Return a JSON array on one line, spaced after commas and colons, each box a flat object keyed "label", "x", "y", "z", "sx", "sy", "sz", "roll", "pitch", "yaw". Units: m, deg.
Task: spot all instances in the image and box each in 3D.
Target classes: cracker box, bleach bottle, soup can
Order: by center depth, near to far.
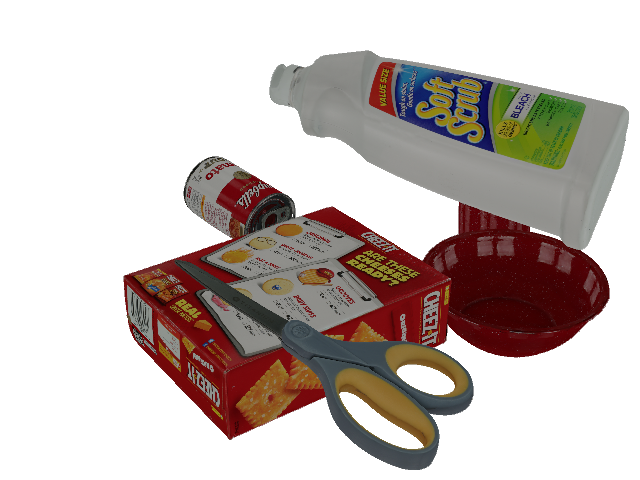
[{"label": "bleach bottle", "x": 0.078, "y": -0.076, "z": 0.745, "sx": 0.251, "sy": 0.102, "sz": 0.068, "roll": 17, "pitch": -35, "yaw": 20}, {"label": "cracker box", "x": -0.027, "y": 0.058, "z": 0.868, "sx": 0.213, "sy": 0.072, "sz": 0.164, "roll": -19, "pitch": 34, "yaw": -31}, {"label": "soup can", "x": -0.084, "y": -0.037, "z": 1.099, "sx": 0.102, "sy": 0.068, "sz": 0.068, "roll": 32, "pitch": 20, "yaw": 36}]

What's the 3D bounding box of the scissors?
[{"label": "scissors", "x": 0.007, "y": 0.056, "z": 0.622, "sx": 0.096, "sy": 0.016, "sz": 0.202, "roll": -18, "pitch": 45, "yaw": -34}]

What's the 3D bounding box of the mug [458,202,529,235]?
[{"label": "mug", "x": 0.210, "y": -0.022, "z": 1.247, "sx": 0.093, "sy": 0.081, "sz": 0.117, "roll": 19, "pitch": 33, "yaw": 38}]

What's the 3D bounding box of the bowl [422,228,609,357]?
[{"label": "bowl", "x": 0.166, "y": 0.053, "z": 0.932, "sx": 0.162, "sy": 0.055, "sz": 0.162, "roll": 1, "pitch": 32, "yaw": -1}]
